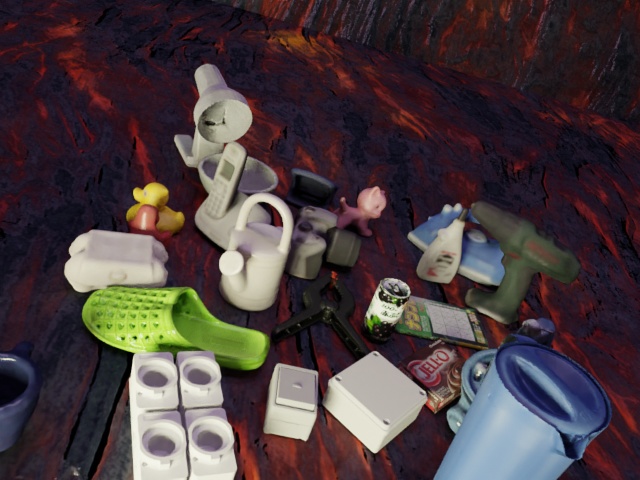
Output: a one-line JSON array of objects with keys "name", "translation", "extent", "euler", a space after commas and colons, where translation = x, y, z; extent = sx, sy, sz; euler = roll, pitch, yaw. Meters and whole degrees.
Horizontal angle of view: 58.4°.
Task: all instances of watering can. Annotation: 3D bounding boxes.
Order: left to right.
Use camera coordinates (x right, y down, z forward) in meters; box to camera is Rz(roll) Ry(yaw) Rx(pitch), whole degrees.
[{"name": "watering can", "translation": [-0.099, 0.016, 0.926], "extent": [0.101, 0.194, 0.173], "euler": [15, 32, -5]}]

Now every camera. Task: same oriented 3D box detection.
[{"name": "camera", "translation": [0.010, 0.004, 1.092], "extent": [0.137, 0.101, 0.143], "euler": [18, 31, 0]}]

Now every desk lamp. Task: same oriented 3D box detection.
[{"name": "desk lamp", "translation": [-0.244, -0.265, 1.269], "extent": [0.118, 0.213, 0.202], "euler": [-3, 37, -31]}]

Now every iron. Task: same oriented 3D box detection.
[{"name": "iron", "translation": [0.329, -0.008, 1.237], "extent": [0.258, 0.141, 0.119], "euler": [25, 32, 11]}]

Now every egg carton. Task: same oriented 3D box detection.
[{"name": "egg carton", "translation": [-0.316, 0.038, 0.899], "extent": [0.150, 0.069, 0.107], "euler": [6, 34, -19]}]

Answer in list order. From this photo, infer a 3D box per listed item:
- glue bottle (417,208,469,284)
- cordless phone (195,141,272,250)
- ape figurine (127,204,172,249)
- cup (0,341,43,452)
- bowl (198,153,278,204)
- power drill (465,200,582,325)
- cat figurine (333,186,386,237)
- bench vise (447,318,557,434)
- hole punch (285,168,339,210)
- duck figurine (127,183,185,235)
[{"name": "glue bottle", "translation": [0.257, 0.008, 1.143], "extent": [0.078, 0.173, 0.037], "euler": [8, 33, -16]}, {"name": "cordless phone", "translation": [-0.149, -0.075, 1.051], "extent": [0.147, 0.185, 0.094], "euler": [34, 35, 24]}, {"name": "ape figurine", "translation": [-0.295, -0.020, 0.979], "extent": [0.077, 0.092, 0.076], "euler": [27, 33, 14]}, {"name": "cup", "translation": [-0.355, 0.178, 0.638], "extent": [0.092, 0.095, 0.117], "euler": [15, 32, -5]}, {"name": "bowl", "translation": [-0.175, -0.114, 1.203], "extent": [0.167, 0.075, 0.167], "euler": [13, 32, -8]}, {"name": "power drill", "translation": [0.363, 0.051, 1.099], "extent": [0.229, 0.208, 0.076], "euler": [22, 32, 6]}, {"name": "cat figurine", "translation": [0.089, -0.071, 1.232], "extent": [0.128, 0.118, 0.067], "euler": [-3, 37, -30]}, {"name": "bench vise", "translation": [0.293, 0.183, 0.846], "extent": [0.121, 0.220, 0.208], "euler": [35, 35, 26]}, {"name": "hole punch", "translation": [-0.016, -0.125, 1.287], "extent": [0.108, 0.091, 0.101], "euler": [22, 32, 6]}, {"name": "duck figurine", "translation": [-0.297, -0.062, 1.049], "extent": [0.104, 0.086, 0.077], "euler": [17, 31, -2]}]
